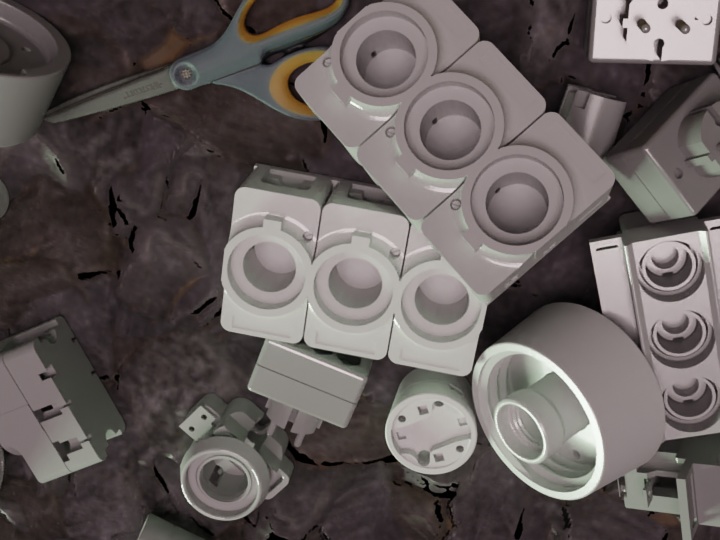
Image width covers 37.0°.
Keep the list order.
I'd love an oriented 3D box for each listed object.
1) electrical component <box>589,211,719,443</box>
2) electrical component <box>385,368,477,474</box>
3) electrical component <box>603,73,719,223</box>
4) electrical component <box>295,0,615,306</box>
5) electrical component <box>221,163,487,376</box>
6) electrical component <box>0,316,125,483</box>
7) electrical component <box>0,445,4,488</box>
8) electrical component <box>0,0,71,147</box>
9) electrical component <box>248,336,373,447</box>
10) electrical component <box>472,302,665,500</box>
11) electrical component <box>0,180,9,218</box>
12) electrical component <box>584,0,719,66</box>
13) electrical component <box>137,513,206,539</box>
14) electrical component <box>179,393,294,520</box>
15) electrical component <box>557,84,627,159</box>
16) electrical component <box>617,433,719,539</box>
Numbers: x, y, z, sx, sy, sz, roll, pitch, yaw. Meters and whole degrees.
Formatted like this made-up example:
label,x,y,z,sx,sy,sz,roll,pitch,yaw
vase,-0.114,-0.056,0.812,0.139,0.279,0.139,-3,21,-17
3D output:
label,x,y,z,sx,sy,sz,roll,pitch,yaw
electrical component,0.180,0.028,0.617,0.079,0.063,0.121,-11,109,12
electrical component,0.046,0.091,0.667,0.055,0.047,0.055,3,111,7
electrical component,0.180,-0.066,0.561,0.066,0.077,0.047,-45,102,-19
electrical component,0.049,-0.068,0.561,0.089,0.062,0.150,-41,79,2
electrical component,0.000,0.000,0.631,0.150,0.061,0.089,11,112,4
electrical component,-0.204,0.085,0.698,0.056,0.050,0.089,-22,106,15
electrical component,-0.267,0.129,0.696,0.060,0.108,0.108,3,111,0
electrical component,-0.223,-0.110,0.599,0.108,0.108,0.060,27,118,-3
electrical component,-0.036,0.076,0.673,0.066,0.047,0.076,22,112,-1
electrical component,0.112,0.079,0.616,0.108,0.060,0.108,33,136,39
electrical component,-0.241,-0.039,0.658,0.040,0.046,0.040,3,111,7
electrical component,0.152,-0.129,0.553,0.066,0.076,0.047,3,111,7
electrical component,-0.133,0.200,0.730,0.047,0.055,0.055,24,112,-6
electrical component,-0.083,0.123,0.692,0.078,0.057,0.058,43,110,-9
electrical component,0.125,-0.076,0.598,0.040,0.040,0.046,16,107,2
electrical component,0.192,0.121,0.648,0.064,0.081,0.042,2,112,31
